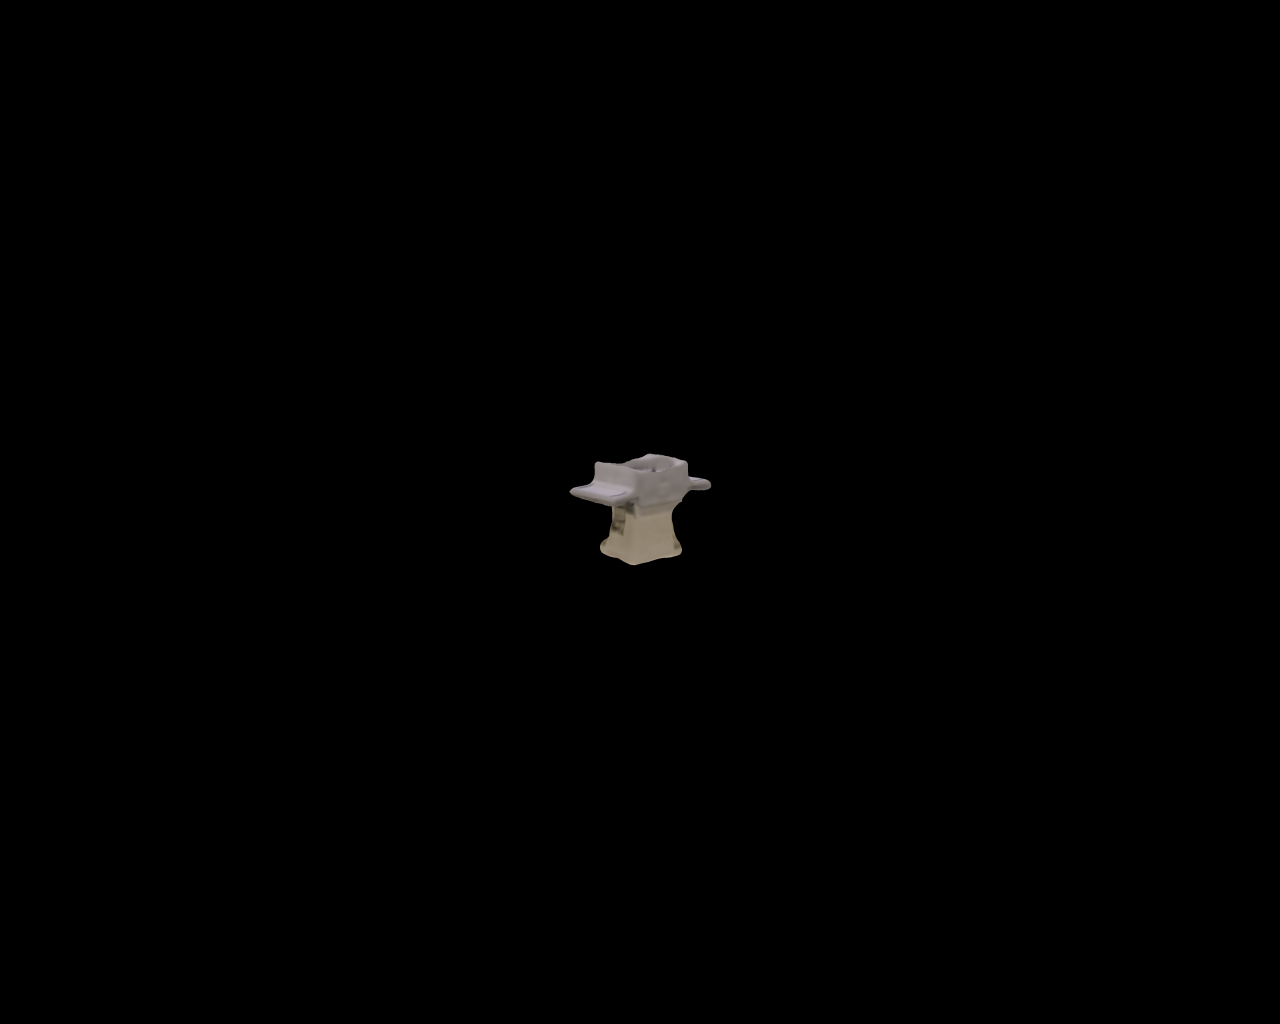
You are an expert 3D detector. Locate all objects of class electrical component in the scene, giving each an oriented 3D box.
[{"bbox_3d":[0.001,-0.003,0.650,0.081,0.063,0.042,-11,18,-37],"label":"electrical component"}]
